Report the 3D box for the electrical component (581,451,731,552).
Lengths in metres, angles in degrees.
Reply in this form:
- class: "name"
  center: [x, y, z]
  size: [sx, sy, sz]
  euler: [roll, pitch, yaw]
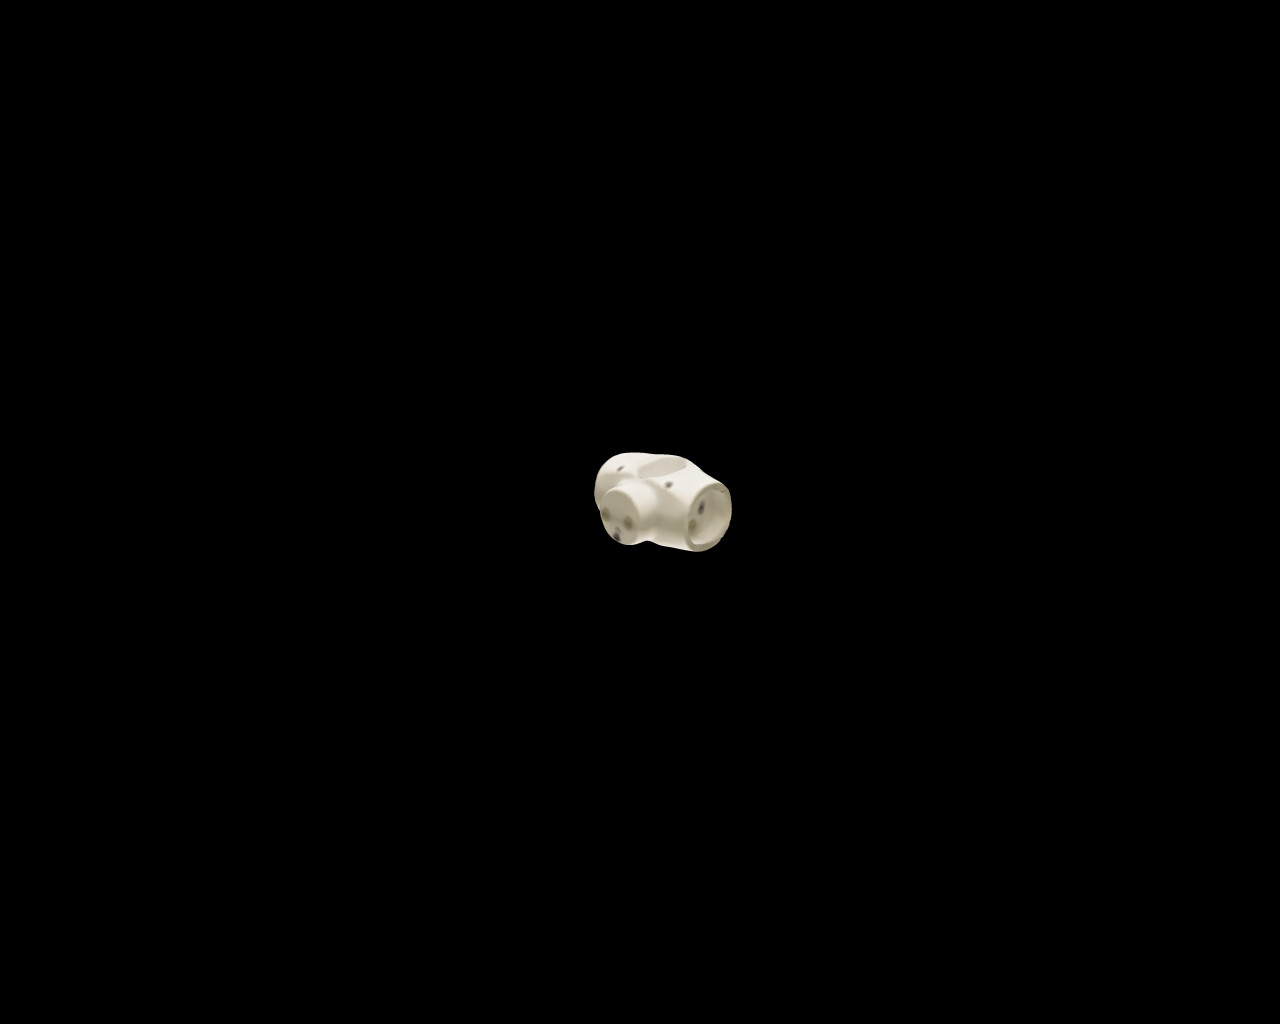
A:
- class: "electrical component"
  center: [0.001, -0.003, 0.650]
  size: [0.079, 0.043, 0.077]
  euler: [-22, 32, -40]
